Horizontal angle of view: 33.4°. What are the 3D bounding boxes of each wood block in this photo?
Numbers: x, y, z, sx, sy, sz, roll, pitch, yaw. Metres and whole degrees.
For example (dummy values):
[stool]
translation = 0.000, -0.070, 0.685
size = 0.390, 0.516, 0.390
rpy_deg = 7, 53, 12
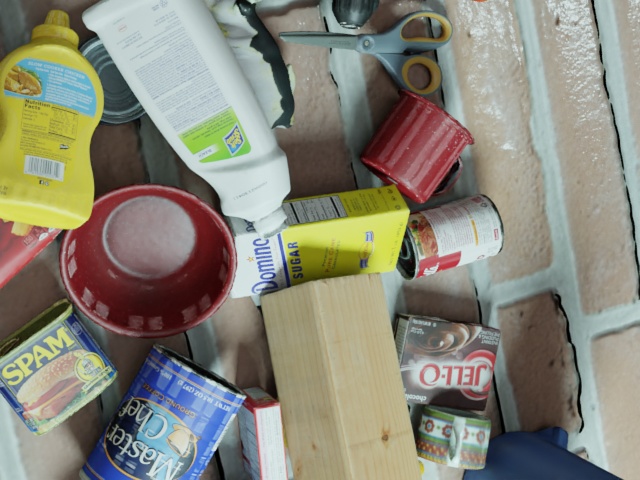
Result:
[wood block]
translation = 0.019, 0.143, 1.024
size = 0.090, 0.090, 0.206
rpy_deg = -5, 81, -39

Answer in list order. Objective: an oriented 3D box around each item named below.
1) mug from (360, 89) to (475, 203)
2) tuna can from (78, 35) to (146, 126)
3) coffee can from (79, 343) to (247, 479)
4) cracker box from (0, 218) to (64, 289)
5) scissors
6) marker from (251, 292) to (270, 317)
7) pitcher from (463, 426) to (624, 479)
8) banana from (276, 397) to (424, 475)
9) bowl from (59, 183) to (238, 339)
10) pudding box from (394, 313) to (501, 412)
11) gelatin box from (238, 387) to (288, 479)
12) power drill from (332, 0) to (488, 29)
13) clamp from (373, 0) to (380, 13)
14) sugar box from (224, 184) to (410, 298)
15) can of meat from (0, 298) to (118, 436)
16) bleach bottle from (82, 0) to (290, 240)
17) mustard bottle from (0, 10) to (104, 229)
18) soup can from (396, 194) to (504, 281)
[mug]
translation = 0.101, -0.086, 1.074
size = 0.117, 0.093, 0.081
rpy_deg = 37, 88, -43
[tuna can]
translation = -0.193, -0.150, 0.994
size = 0.086, 0.034, 0.086
rpy_deg = -2, 96, -18
[coffee can]
translation = -0.147, 0.182, 1.004
size = 0.102, 0.103, 0.140
rpy_deg = 31, 85, -18
[cracker box]
translation = -0.348, -0.042, 0.933
size = 0.164, 0.072, 0.213
rpy_deg = -44, 106, -10
[scissors]
translation = 0.052, -0.177, 1.061
size = 0.201, 0.016, 0.096
rpy_deg = -19, 108, -28
[marker]
translation = -0.036, 0.100, 1.077
size = 0.020, 0.020, 0.121
rpy_deg = -30, 104, -13
[pitcher]
translation = 0.242, 0.287, 1.067
size = 0.145, 0.243, 0.149
rpy_deg = -10, 93, -14
[banana]
translation = 0.020, 0.211, 1.090
size = 0.197, 0.037, 0.070
rpy_deg = 37, 101, -22
[bowl]
translation = -0.158, 0.010, 0.992
size = 0.162, 0.055, 0.162
rpy_deg = -3, 118, -6
[pudding box]
translation = 0.128, 0.128, 1.123
size = 0.113, 0.039, 0.090
rpy_deg = 10, 92, -19
[gelatin box]
translation = -0.056, 0.196, 1.051
size = 0.030, 0.073, 0.089
rpy_deg = -9, 98, -17
[power drill]
translation = 0.096, -0.287, 1.041
size = 0.187, 0.057, 0.184
rpy_deg = 4, 95, -34
[clamp]
translation = 0.020, -0.306, 1.048
size = 0.120, 0.039, 0.171
rpy_deg = 16, 92, -30
[sugar box]
translation = -0.007, 0.002, 1.041
size = 0.176, 0.048, 0.093
rpy_deg = -12, 139, -18
[can of meat]
translation = -0.250, 0.119, 0.989
size = 0.102, 0.057, 0.084
rpy_deg = -36, 108, -11
[bleach bottle]
translation = -0.105, -0.112, 0.950
size = 0.103, 0.068, 0.251
rpy_deg = -25, 99, 21
[mustard bottle]
translation = -0.237, -0.110, 0.920
size = 0.096, 0.058, 0.191
rpy_deg = 12, 71, -26
[soup can]
translation = 0.129, -0.004, 1.096
size = 0.102, 0.069, 0.068
rpy_deg = -15, 100, -17
